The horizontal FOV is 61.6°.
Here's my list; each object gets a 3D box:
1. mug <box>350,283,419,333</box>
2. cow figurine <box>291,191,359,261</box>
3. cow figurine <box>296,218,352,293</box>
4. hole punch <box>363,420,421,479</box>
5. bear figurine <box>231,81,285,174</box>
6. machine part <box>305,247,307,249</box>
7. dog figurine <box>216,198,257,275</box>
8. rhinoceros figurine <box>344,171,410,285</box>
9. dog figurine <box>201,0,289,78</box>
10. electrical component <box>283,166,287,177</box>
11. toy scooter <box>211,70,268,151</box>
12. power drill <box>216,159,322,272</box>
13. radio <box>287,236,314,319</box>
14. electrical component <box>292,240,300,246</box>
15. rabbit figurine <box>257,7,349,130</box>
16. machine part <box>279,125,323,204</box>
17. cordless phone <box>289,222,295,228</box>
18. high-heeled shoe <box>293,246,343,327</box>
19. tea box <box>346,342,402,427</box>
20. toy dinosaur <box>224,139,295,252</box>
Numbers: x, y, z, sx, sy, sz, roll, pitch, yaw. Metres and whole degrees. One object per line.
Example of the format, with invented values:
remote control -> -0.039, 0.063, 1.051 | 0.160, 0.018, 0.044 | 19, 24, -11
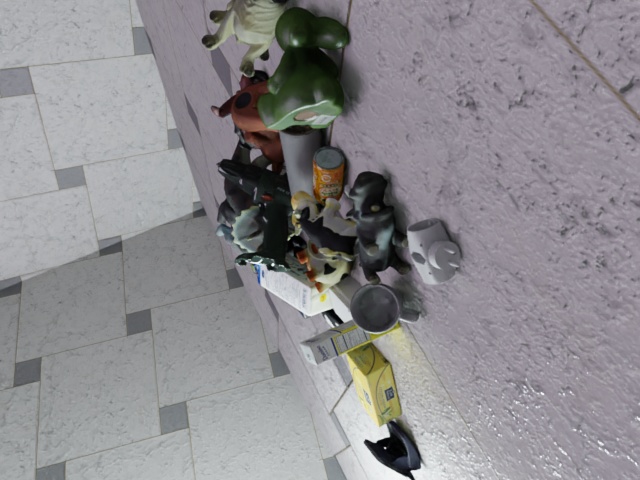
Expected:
mug -> 0.114, 0.112, 0.907 | 0.107, 0.110, 0.080 | 0, -82, -74
cow figurine -> 0.005, -0.022, 0.940 | 0.168, 0.098, 0.068 | 25, 149, 25
cow figurine -> 0.023, 0.030, 1.061 | 0.085, 0.127, 0.194 | 61, 178, 22
hole punch -> 0.184, 0.494, 1.285 | 0.115, 0.092, 0.142 | 39, 172, -21
bear figurine -> -0.087, -0.219, 1.070 | 0.132, 0.120, 0.195 | 0, 154, 30
machine part -> -0.002, -0.003, 1.142 | 0.039, 0.084, 0.138 | 32, 152, 4
dog figurine -> -0.164, -0.001, 1.389 | 0.219, 0.108, 0.191 | 46, 142, 23
rhinoceros figurine -> 0.088, -0.018, 0.831 | 0.112, 0.073, 0.190 | -114, 9, -47
dog figurine -> -0.091, -0.388, 0.874 | 0.190, 0.121, 0.172 | -41, 35, 42
electrical component -> -0.073, -0.117, 1.182 | 0.078, 0.102, 0.045 | 35, 161, 19
toy scooter -> -0.158, -0.265, 1.161 | 0.075, 0.135, 0.183 | 43, 154, 52
power drill -> -0.118, -0.045, 1.097 | 0.086, 0.232, 0.207 | 135, 146, -63
radio -> -0.062, 0.095, 1.511 | 0.131, 0.073, 0.229 | 40, 149, 60
electrical component -> -0.028, 0.049, 1.363 | 0.119, 0.048, 0.075 | 70, 164, -14
rabbit figurine -> -0.031, -0.261, 0.776 | 0.159, 0.121, 0.170 | 151, 110, -71
machine part -> -0.029, -0.150, 1.003 | 0.079, 0.079, 0.242 | 53, 161, 40
cordless phone -> -0.108, -0.084, 1.419 | 0.184, 0.089, 0.146 | -9, 104, 63
high-heeled shoe -> 0.010, 0.120, 1.251 | 0.248, 0.086, 0.145 | 53, 177, -2
tea box -> 0.125, 0.331, 1.235 | 0.098, 0.068, 0.169 | 42, 152, 58
toy dinosaur -> -0.161, -0.116, 1.292 | 0.405, 0.192, 0.131 | 56, 160, 29
